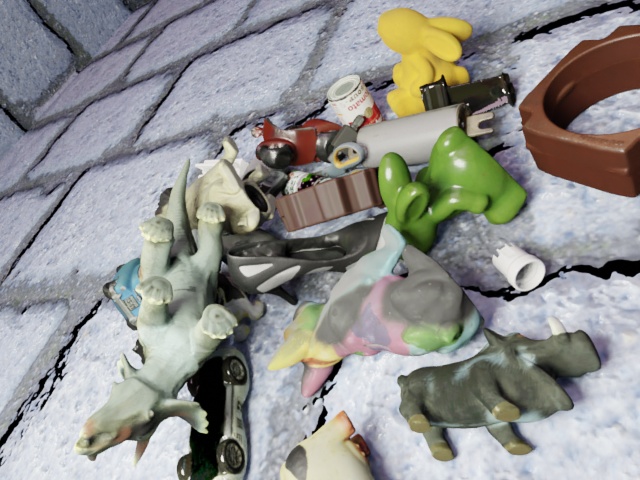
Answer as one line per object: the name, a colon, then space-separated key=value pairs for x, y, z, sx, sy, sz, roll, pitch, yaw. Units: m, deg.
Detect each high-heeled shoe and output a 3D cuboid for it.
high-heeled shoe: x=-0.001 y=-0.002 z=0.727 sx=0.249 sy=0.145 sz=0.086 roll=-38 pitch=38 yaw=4

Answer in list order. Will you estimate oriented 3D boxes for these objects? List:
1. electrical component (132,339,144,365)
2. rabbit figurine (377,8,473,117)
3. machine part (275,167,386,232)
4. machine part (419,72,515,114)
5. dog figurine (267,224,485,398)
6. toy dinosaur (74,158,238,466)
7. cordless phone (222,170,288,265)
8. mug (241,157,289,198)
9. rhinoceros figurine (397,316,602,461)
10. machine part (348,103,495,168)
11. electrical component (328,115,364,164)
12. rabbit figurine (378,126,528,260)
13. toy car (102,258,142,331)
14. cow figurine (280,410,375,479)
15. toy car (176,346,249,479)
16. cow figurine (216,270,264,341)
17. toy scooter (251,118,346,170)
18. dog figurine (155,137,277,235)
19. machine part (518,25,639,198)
electrical component: x=-0.210 y=0.157 z=0.811 sx=0.134 sy=0.058 sz=0.115 roll=20 pitch=67 yaw=49
rabbit figurine: x=0.162 y=-0.298 z=0.874 sx=0.162 sy=0.173 sz=0.122 roll=-5 pitch=45 yaw=42
machine part: x=0.029 y=-0.056 z=0.759 sx=0.179 sy=0.056 sz=0.179 roll=-16 pitch=2 yaw=0
machine part: x=0.227 y=-0.219 z=0.827 sx=0.139 sy=0.084 sz=0.039 roll=-7 pitch=15 yaw=20
dog figurine: x=0.049 y=0.104 z=0.611 sx=0.219 sy=0.108 sz=0.192 roll=-43 pitch=36 yaw=1
toy dinosaur: x=-0.180 y=0.081 z=0.675 sx=0.405 sy=0.131 sz=0.192 roll=-94 pitch=24 yaw=-50
cordless phone: x=-0.092 y=-0.028 z=0.863 sx=0.184 sy=0.088 sz=0.147 roll=-53 pitch=39 yaw=-10
mug: x=-0.104 y=-0.117 z=0.991 sx=0.110 sy=0.080 sz=0.107 roll=-20 pitch=30 yaw=23
rhinoceros figurine: x=0.167 y=0.139 z=0.511 sx=0.190 sy=0.073 sz=0.112 roll=-24 pitch=29 yaw=22
machine part: x=0.144 y=-0.151 z=0.815 sx=0.243 sy=0.079 sz=0.079 roll=-5 pitch=49 yaw=36
electrical component: x=0.056 y=-0.161 z=0.909 sx=0.094 sy=0.063 sz=0.021 roll=-54 pitch=21 yaw=3
rabbit figurine: x=0.144 y=-0.044 z=0.667 sx=0.170 sy=0.159 sz=0.121 roll=-49 pitch=45 yaw=13
toy car: x=-0.278 y=0.074 z=0.883 sx=0.103 sy=0.109 sz=0.162 roll=-32 pitch=9 yaw=2
cow figurine: x=0.016 y=0.270 z=0.486 sx=0.127 sy=0.085 sz=0.195 roll=-31 pitch=40 yaw=0
toy car: x=-0.129 y=0.226 z=0.674 sx=0.073 sy=0.056 sz=0.202 roll=-25 pitch=41 yaw=18
cow figurine: x=-0.163 y=0.078 z=0.819 sx=0.068 sy=0.098 sz=0.168 roll=-51 pitch=40 yaw=-8
toy scooter: x=-0.046 y=-0.177 z=0.946 sx=0.184 sy=0.075 sz=0.135 roll=-16 pitch=36 yaw=-32
dog figurine: x=-0.170 y=-0.037 z=0.815 sx=0.190 sy=0.121 sz=0.172 roll=-36 pitch=31 yaw=18
machine part: x=0.361 y=-0.154 z=0.631 sx=0.201 sy=0.087 sz=0.202 roll=-46 pitch=39 yaw=-8
